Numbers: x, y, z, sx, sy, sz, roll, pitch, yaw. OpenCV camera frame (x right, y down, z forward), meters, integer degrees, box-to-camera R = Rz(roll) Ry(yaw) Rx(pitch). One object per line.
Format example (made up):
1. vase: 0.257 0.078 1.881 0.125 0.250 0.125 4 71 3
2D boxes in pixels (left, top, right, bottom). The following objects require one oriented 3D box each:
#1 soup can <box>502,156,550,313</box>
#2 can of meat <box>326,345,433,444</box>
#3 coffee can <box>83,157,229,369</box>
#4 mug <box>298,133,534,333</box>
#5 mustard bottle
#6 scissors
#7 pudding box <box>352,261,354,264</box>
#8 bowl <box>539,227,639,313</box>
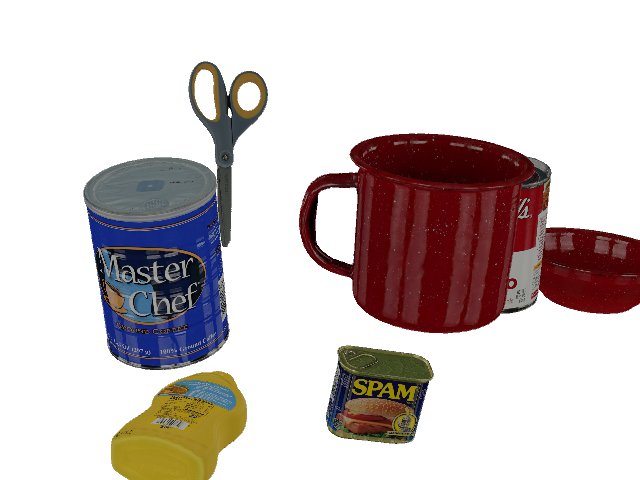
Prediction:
1. soup can: 0.131 -0.006 0.787 0.068 0.102 0.068 0 24 0
2. can of meat: 0.061 0.166 1.140 0.102 0.084 0.057 8 21 -9
3. coffee can: -0.129 0.017 0.857 0.103 0.140 0.103 -2 29 1
4. mug: 0.047 -0.005 0.552 0.117 0.081 0.093 3 21 0
5. mustard bottle: -0.126 0.178 1.063 0.096 0.058 0.191 7 19 14
6. scissors: -0.088 -0.100 1.161 0.096 0.202 0.016 -15 -4 -18
7. pudding box: 0.097 -0.003 1.019 0.113 0.039 0.090 -20 -24 -33
8. bowl: 0.278 0.034 1.097 0.162 0.055 0.162 4 17 -1
